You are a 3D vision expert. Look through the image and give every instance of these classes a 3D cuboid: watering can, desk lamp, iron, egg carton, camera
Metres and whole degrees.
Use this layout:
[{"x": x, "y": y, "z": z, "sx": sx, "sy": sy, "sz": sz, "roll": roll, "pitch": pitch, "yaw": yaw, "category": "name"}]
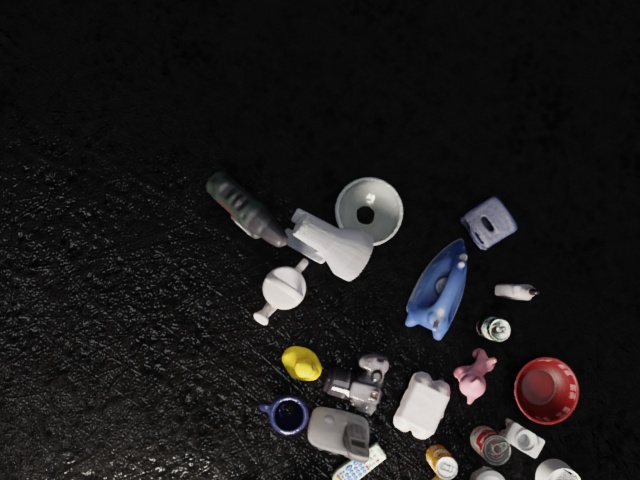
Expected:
[{"x": -0.085, "y": 0.118, "z": 1.324, "sx": 0.101, "sy": 0.194, "sz": 0.173, "roll": 16, "pitch": 85, "yaw": -1, "category": "watering can"}, {"x": 0.012, "y": 0.005, "z": 1.328, "sx": 0.203, "sy": 0.213, "sz": 0.118, "roll": 27, "pitch": 85, "yaw": 0, "category": "desk lamp"}, {"x": 0.303, "y": 0.107, "z": 1.370, "sx": 0.118, "sy": 0.141, "sz": 0.258, "roll": 24, "pitch": 85, "yaw": 0, "category": "iron"}, {"x": 0.247, "y": 0.399, "z": 1.380, "sx": 0.107, "sy": 0.069, "sz": 0.150, "roll": 25, "pitch": 85, "yaw": 0, "category": "egg carton"}, {"x": 0.082, "y": 0.332, "z": 1.362, "sx": 0.137, "sy": 0.100, "sz": 0.143, "roll": 16, "pitch": 85, "yaw": -1, "category": "camera"}]

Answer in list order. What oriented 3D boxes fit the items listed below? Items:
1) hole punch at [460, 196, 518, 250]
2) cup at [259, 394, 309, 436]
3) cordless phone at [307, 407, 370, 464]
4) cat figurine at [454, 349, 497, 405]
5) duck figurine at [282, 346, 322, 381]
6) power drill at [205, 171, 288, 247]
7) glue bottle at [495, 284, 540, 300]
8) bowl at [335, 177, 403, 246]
[{"x": 0.416, "y": -0.040, "z": 1.413, "sx": 0.101, "sy": 0.091, "sz": 0.108, "roll": -35, "pitch": 88, "yaw": -5, "category": "hole punch"}, {"x": -0.086, "y": 0.401, "z": 1.351, "sx": 0.118, "sy": 0.095, "sz": 0.092, "roll": 16, "pitch": 85, "yaw": -1, "category": "cup"}, {"x": 0.046, "y": 0.452, "z": 1.308, "sx": 0.147, "sy": 0.185, "sz": 0.094, "roll": 12, "pitch": 85, "yaw": -1, "category": "cordless phone"}, {"x": 0.375, "y": 0.326, "z": 1.368, "sx": 0.067, "sy": 0.117, "sz": 0.128, "roll": 45, "pitch": 85, "yaw": 2, "category": "cat figurine"}, {"x": -0.043, "y": 0.299, "z": 1.366, "sx": 0.104, "sy": 0.086, "sz": 0.077, "roll": 34, "pitch": 85, "yaw": 1, "category": "duck figurine"}, {"x": -0.161, "y": -0.061, "z": 1.328, "sx": 0.229, "sy": 0.208, "sz": 0.076, "roll": 41, "pitch": 85, "yaw": 1, "category": "power drill"}, {"x": 0.480, "y": 0.123, "z": 1.362, "sx": 0.078, "sy": 0.173, "sz": 0.037, "roll": 6, "pitch": 85, "yaw": -2, "category": "glue bottle"}, {"x": 0.117, "y": -0.067, "z": 1.409, "sx": 0.167, "sy": 0.074, "sz": 0.167, "roll": 0, "pitch": 85, "yaw": -3, "category": "bowl"}]
